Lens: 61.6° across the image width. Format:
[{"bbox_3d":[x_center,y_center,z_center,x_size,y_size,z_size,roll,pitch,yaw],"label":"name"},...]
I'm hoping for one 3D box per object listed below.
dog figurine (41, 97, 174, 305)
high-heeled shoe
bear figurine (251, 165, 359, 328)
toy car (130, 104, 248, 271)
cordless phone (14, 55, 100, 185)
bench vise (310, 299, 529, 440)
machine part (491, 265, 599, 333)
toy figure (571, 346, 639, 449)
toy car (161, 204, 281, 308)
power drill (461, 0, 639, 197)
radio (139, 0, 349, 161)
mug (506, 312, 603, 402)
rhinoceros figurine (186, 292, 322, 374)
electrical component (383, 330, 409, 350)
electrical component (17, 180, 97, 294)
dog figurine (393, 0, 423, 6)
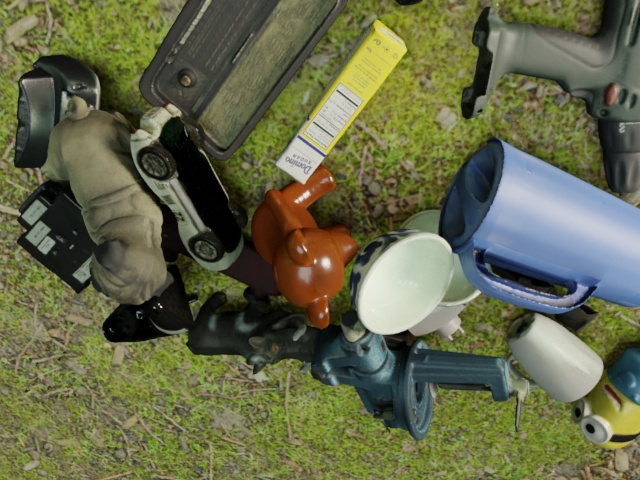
[{"bbox_3d":[-0.220,-0.043,0.560,0.121,0.191,0.172,-31,129,-4],"label":"dog figurine"},{"bbox_3d":[-0.232,0.094,0.670,0.145,0.248,0.086,-19,84,-6],"label":"high-heeled shoe"},{"bbox_3d":[-0.005,0.000,0.586,0.132,0.196,0.120,-25,111,-15],"label":"bear figurine"},{"bbox_3d":[-0.142,-0.053,0.598,0.056,0.073,0.201,-2,130,30],"label":"toy car"},{"bbox_3d":[-0.258,-0.129,0.649,0.184,0.089,0.146,13,116,-12],"label":"cordless phone"},{"bbox_3d":[0.120,0.156,0.643,0.241,0.129,0.223,-3,123,25],"label":"bench vise"},{"bbox_3d":[0.282,0.069,0.676,0.139,0.084,0.039,30,91,-17],"label":"machine part"},{"bbox_3d":[0.417,0.206,0.717,0.089,0.082,0.180,27,113,-4],"label":"toy figure"},{"bbox_3d":[-0.128,0.012,0.703,0.202,0.053,0.089,26,100,-5],"label":"toy car"},{"bbox_3d":[0.259,-0.158,0.563,0.207,0.086,0.231,6,114,8],"label":"power drill"},{"bbox_3d":[-0.084,-0.213,0.579,0.131,0.073,0.229,38,113,-11],"label":"radio"},{"bbox_3d":[0.294,0.151,0.713,0.107,0.081,0.109,44,140,-4],"label":"mug"},{"bbox_3d":[-0.086,0.125,0.720,0.190,0.112,0.073,2,114,14],"label":"rhinoceros figurine"},{"bbox_3d":[0.058,0.147,0.747,0.119,0.048,0.074,13,115,1],"label":"electrical component"},{"bbox_3d":[-0.327,-0.013,0.711,0.115,0.058,0.134,-37,106,19],"label":"electrical component"},{"bbox_3d":[0.117,-0.319,0.475,0.219,0.108,0.191,-9,108,5],"label":"dog figurine"}]
